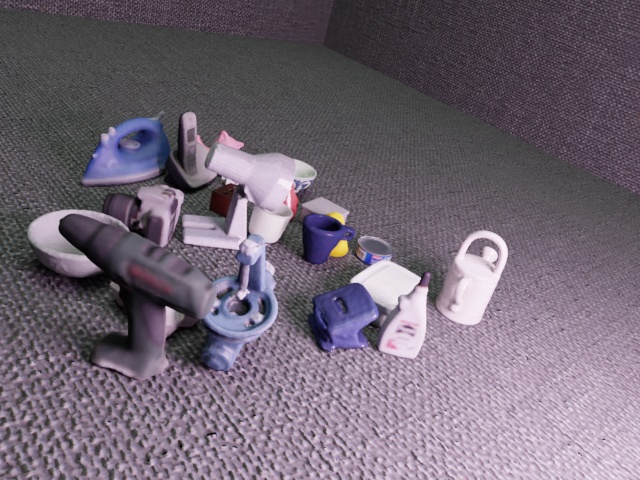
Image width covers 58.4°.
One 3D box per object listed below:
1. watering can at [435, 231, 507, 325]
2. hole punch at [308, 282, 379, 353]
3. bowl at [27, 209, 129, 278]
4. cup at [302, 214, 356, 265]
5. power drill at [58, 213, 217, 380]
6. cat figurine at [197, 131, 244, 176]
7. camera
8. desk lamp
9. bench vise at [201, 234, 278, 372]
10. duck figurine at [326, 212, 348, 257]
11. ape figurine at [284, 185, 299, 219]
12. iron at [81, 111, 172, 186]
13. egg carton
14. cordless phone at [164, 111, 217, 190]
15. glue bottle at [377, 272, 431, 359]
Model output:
[{"bbox_3d":[0.316,0.065,1.174,0.101,0.194,0.173,17,27,3],"label":"watering can"},{"bbox_3d":[0.039,0.133,1.010,0.101,0.091,0.108,3,30,-23],"label":"hole punch"},{"bbox_3d":[-0.417,0.017,0.996,0.167,0.075,0.167,13,27,-7],"label":"bowl"},{"bbox_3d":[0.011,0.004,1.230,0.118,0.095,0.091,7,28,-16],"label":"cup"},{"bbox_3d":[-0.265,0.086,0.805,0.229,0.208,0.075,18,27,3],"label":"power drill"},{"bbox_3d":[-0.271,-0.238,1.503,0.128,0.118,0.067,16,27,-1],"label":"cat figurine"},{"bbox_3d":[-0.357,-0.067,1.156,0.137,0.101,0.143,13,27,-7],"label":"camera"},{"bbox_3d":[-0.169,-0.092,1.182,0.204,0.213,0.117,6,29,-19],"label":"desk lamp"},{"bbox_3d":[-0.123,0.068,0.902,0.121,0.220,0.207,11,28,-9],"label":"bench vise"},{"bbox_3d":[0.030,-0.019,1.293,0.078,0.086,0.104,-1,32,-30],"label":"duck figurine"},{"bbox_3d":[-0.083,-0.100,1.376,0.078,0.092,0.076,4,30,-23],"label":"ape figurine"},{"bbox_3d":[-0.453,-0.221,1.346,0.118,0.141,0.259,25,29,17],"label":"iron"},{"bbox_3d":[-0.265,0.093,0.943,0.150,0.069,0.107,30,31,26],"label":"egg carton"},{"bbox_3d":[-0.303,-0.225,1.388,0.094,0.185,0.148,21,28,9],"label":"cordless phone"},{"bbox_3d":[0.157,0.127,0.995,0.078,0.173,0.037,12,27,-7],"label":"glue bottle"}]
